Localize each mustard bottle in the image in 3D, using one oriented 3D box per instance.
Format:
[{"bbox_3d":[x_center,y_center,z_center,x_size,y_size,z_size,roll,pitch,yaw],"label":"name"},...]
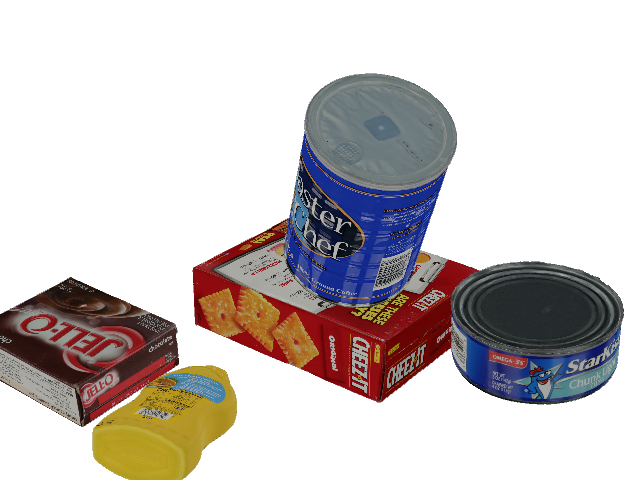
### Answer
[{"bbox_3d":[-0.135,0.167,1.037,0.096,0.058,0.191,7,18,17],"label":"mustard bottle"}]

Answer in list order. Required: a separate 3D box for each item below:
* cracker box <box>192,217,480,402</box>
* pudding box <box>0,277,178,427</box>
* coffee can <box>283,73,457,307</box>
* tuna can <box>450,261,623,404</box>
[{"bbox_3d":[0.014,0.055,0.985,0.214,0.072,0.163,19,31,33],"label":"cracker box"},{"bbox_3d":[-0.167,0.073,0.729,0.114,0.039,0.089,17,32,34],"label":"pudding box"},{"bbox_3d":[0.032,-0.033,0.761,0.102,0.103,0.140,0,-38,-9],"label":"coffee can"},{"bbox_3d":[0.109,0.046,0.545,0.086,0.034,0.086,-3,28,1],"label":"tuna can"}]
